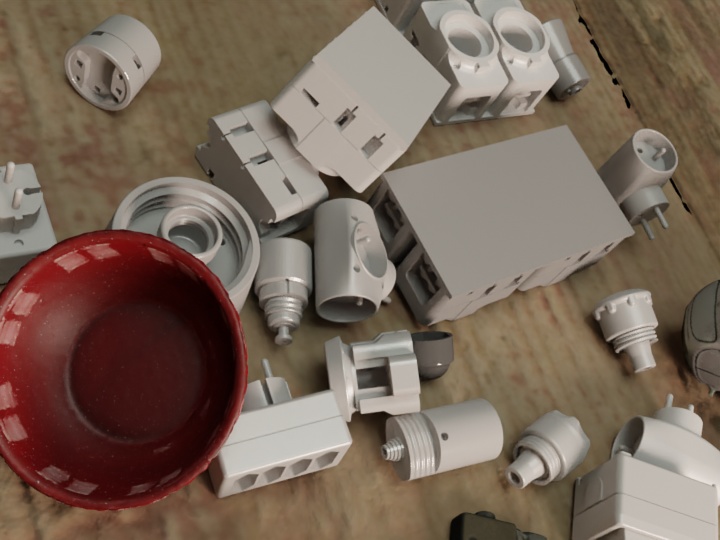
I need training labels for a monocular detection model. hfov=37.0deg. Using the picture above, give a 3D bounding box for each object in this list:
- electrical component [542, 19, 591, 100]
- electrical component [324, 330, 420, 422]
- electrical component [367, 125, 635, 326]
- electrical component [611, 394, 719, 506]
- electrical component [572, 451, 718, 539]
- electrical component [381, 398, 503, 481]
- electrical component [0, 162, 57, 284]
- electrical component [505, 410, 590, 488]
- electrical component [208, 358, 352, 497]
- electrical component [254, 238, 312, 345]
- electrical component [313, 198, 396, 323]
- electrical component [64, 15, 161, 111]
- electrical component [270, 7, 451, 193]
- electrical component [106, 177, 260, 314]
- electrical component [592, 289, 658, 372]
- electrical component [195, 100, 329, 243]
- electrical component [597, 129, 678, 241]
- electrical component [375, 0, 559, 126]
[{"bbox_3d":[0.178,-0.187,0.967,0.044,0.044,0.065,-22,77,-33],"label":"electrical component"},{"bbox_3d":[0.007,0.070,0.719,0.057,0.078,0.058,-7,90,-3],"label":"electrical component"},{"bbox_3d":[0.105,-0.035,0.832,0.186,0.060,0.105,-17,70,-31],"label":"electrical component"},{"bbox_3d":[0.235,0.129,0.804,0.077,0.043,0.079,27,54,-8],"label":"electrical component"},{"bbox_3d":[0.204,0.177,0.750,0.096,0.061,0.061,21,55,-12],"label":"electrical component"},{"bbox_3d":[0.051,0.115,0.728,0.081,0.043,0.043,-8,65,-28],"label":"electrical component"},{"bbox_3d":[-0.221,-0.038,0.675,0.047,0.076,0.065,-11,67,-29],"label":"electrical component"},{"bbox_3d":[0.128,0.130,0.755,0.062,0.043,0.043,-31,77,-33],"label":"electrical component"},{"bbox_3d":[-0.059,0.092,0.682,0.083,0.047,0.075,-12,67,-20],"label":"electrical component"},{"bbox_3d":[-0.053,0.014,0.743,0.040,0.040,0.078,9,58,-20],"label":"electrical component"},{"bbox_3d":[0.000,0.000,0.767,0.079,0.044,0.077,34,45,-48],"label":"electrical component"},{"bbox_3d":[-0.177,-0.151,0.777,0.055,0.055,0.047,33,50,-3],"label":"electrical component"},{"bbox_3d":[0.002,-0.128,0.804,0.089,0.062,0.150,44,29,-7],"label":"electrical component"},{"bbox_3d":[-0.119,-0.011,0.715,0.108,0.060,0.108,11,58,-18],"label":"electrical component"},{"bbox_3d":[0.213,0.048,0.842,0.048,0.048,0.062,-8,71,-28],"label":"electrical component"},{"bbox_3d":[-0.069,-0.072,0.780,0.056,0.050,0.089,-26,74,-34],"label":"electrical component"},{"bbox_3d":[0.232,-0.063,0.895,0.043,0.077,0.079,-11,67,-29],"label":"electrical component"},{"bbox_3d":[0.085,-0.224,0.934,0.105,0.060,0.186,-11,67,-29],"label":"electrical component"}]
